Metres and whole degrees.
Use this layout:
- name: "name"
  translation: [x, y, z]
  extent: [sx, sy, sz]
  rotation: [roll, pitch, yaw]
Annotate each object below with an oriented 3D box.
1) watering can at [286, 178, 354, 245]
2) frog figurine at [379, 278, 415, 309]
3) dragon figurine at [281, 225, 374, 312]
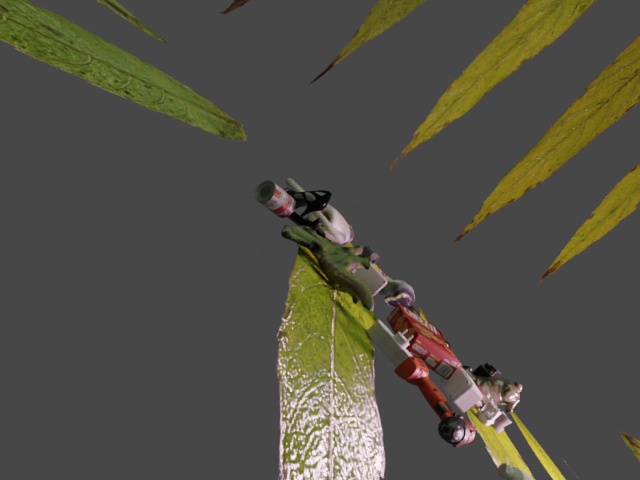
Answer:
- name: "watering can"
  translation: [0.006, -0.097, 1.937]
  extent: [0.354, 0.104, 0.221]
  rotation: [51, 7, 38]
- name: "frog figurine"
  translation: [0.281, 0.185, 1.926]
  extent: [0.136, 0.121, 0.163]
  rotation: [23, 27, -22]
- name: "dragon figurine"
  translation: [0.006, 0.045, 1.283]
  extent: [0.242, 0.121, 0.414]
  rotation: [27, 8, -10]
